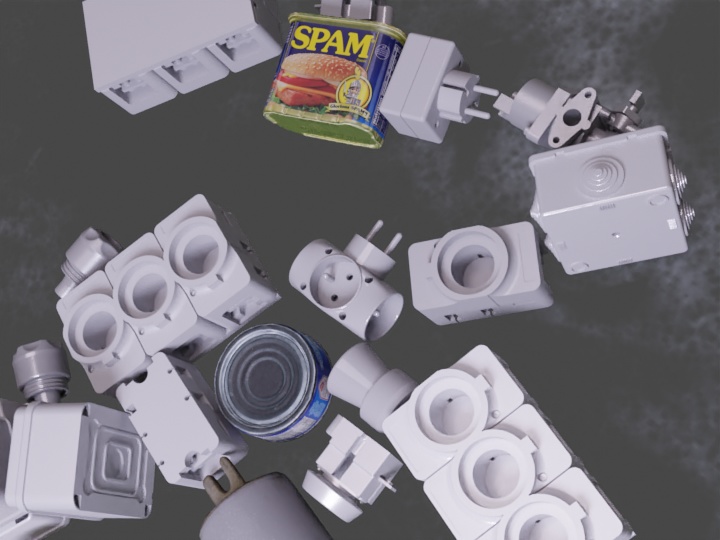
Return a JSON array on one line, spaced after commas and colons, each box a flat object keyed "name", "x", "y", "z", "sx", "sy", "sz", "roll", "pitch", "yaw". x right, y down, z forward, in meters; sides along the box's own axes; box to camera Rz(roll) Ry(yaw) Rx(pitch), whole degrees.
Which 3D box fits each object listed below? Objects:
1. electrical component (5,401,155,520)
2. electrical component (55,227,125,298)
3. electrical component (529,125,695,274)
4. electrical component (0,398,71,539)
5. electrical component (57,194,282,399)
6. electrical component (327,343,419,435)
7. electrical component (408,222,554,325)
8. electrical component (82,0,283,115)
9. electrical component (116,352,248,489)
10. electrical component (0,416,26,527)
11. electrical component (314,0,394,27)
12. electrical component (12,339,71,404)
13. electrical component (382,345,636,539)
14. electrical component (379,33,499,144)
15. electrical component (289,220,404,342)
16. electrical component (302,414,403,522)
[{"name": "electrical component", "x": -0.204, "y": 0.142, "z": 0.794, "sx": 0.057, "sy": 0.113, "sz": 0.078, "roll": -4, "pitch": 73, "yaw": 18}, {"name": "electrical component", "x": -0.225, "y": -0.002, "z": 0.885, "sx": 0.062, "sy": 0.043, "sz": 0.043, "roll": -48, "pitch": 63, "yaw": 4}, {"name": "electrical component", "x": 0.166, "y": -0.042, "z": 0.709, "sx": 0.100, "sy": 0.099, "sz": 0.048, "roll": -12, "pitch": 58, "yaw": 18}, {"name": "electrical component", "x": -0.300, "y": 0.174, "z": 0.855, "sx": 0.109, "sy": 0.056, "sz": 0.108, "roll": -30, "pitch": 65, "yaw": 11}, {"name": "electrical component", "x": -0.152, "y": 0.023, "z": 0.837, "sx": 0.150, "sy": 0.062, "sz": 0.089, "roll": -36, "pitch": 65, "yaw": 8}, {"name": "electrical component", "x": 0.011, "y": 0.085, "z": 0.763, "sx": 0.055, "sy": 0.045, "sz": 0.045, "roll": 36, "pitch": 90, "yaw": 26}, {"name": "electrical component", "x": 0.084, "y": 0.002, "z": 0.752, "sx": 0.089, "sy": 0.056, "sz": 0.050, "roll": -11, "pitch": 71, "yaw": 19}, {"name": "electrical component", "x": -0.148, "y": -0.202, "z": 0.903, "sx": 0.150, "sy": 0.062, "sz": 0.089, "roll": -19, "pitch": 68, "yaw": 16}, {"name": "electrical component", "x": -0.131, "y": 0.114, "z": 0.805, "sx": 0.050, "sy": 0.056, "sz": 0.089, "roll": -41, "pitch": 64, "yaw": 6}, {"name": "electrical component", "x": -0.304, "y": 0.162, "z": 0.795, "sx": 0.113, "sy": 0.057, "sz": 0.078, "roll": -29, "pitch": 66, "yaw": 11}, {"name": "electrical component", "x": -0.003, "y": -0.220, "z": 0.860, "sx": 0.066, "sy": 0.048, "sz": 0.055, "roll": 3, "pitch": 83, "yaw": 22}, {"name": "electrical component", "x": -0.255, "y": 0.091, "z": 0.869, "sx": 0.043, "sy": 0.043, "sz": 0.062, "roll": -24, "pitch": 68, "yaw": 14}, {"name": "electrical component", "x": 0.094, "y": 0.135, "z": 0.704, "sx": 0.089, "sy": 0.062, "sz": 0.150, "roll": -39, "pitch": 64, "yaw": 7}, {"name": "electrical component", "x": 0.066, "y": -0.132, "z": 0.804, "sx": 0.077, "sy": 0.047, "sz": 0.065, "roll": 18, "pitch": 82, "yaw": 25}, {"name": "electrical component", "x": 0.000, "y": 0.000, "z": 0.793, "sx": 0.077, "sy": 0.044, "sz": 0.079, "roll": 36, "pitch": 90, "yaw": 27}, {"name": "electrical component", "x": -0.007, "y": 0.142, "z": 0.753, "sx": 0.066, "sy": 0.048, "sz": 0.055, "roll": 34, "pitch": 81, "yaw": 27}]
